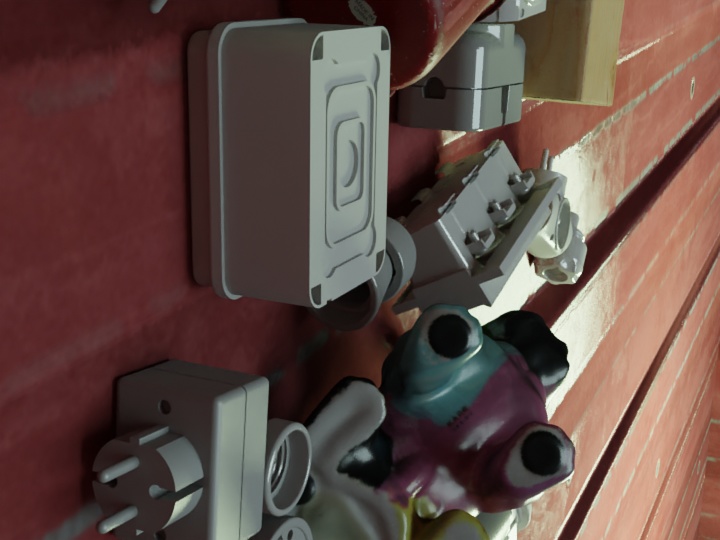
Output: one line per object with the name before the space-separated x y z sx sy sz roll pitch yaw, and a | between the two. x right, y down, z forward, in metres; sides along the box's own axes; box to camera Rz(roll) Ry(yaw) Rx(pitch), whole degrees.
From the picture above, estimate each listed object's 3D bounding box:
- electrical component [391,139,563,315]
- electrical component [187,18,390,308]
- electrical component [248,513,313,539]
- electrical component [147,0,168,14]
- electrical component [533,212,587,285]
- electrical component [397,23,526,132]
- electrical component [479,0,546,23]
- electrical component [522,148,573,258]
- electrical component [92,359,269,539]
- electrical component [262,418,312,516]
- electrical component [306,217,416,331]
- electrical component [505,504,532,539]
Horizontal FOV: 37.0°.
electrical component | 0.067 -0.027 0.661 0.063 0.079 0.121 58 37 -13
electrical component | -0.029 -0.047 0.456 0.078 0.057 0.113 -29 124 -61
electrical component | -0.054 0.130 0.470 0.055 0.047 0.055 8 90 -66
electrical component | -0.055 -0.123 0.365 0.075 0.083 0.047 -48 164 19
electrical component | 0.178 -0.022 0.944 0.043 0.043 0.062 60 43 -54
electrical component | 0.062 -0.117 0.640 0.095 0.054 0.059 -25 120 -62
electrical component | 0.071 -0.175 0.612 0.080 0.080 0.051 -44 141 -54
electrical component | 0.144 -0.056 0.855 0.077 0.044 0.079 30 70 -65
electrical component | -0.074 0.076 0.406 0.077 0.047 0.065 -17 113 -64
electrical component | -0.050 0.081 0.464 0.040 0.046 0.040 8 90 -66
electrical component | 0.000 0.000 0.551 0.055 0.045 0.045 -43 136 -55
electrical component | 0.106 0.198 0.852 0.055 0.048 0.066 -40 134 -46
